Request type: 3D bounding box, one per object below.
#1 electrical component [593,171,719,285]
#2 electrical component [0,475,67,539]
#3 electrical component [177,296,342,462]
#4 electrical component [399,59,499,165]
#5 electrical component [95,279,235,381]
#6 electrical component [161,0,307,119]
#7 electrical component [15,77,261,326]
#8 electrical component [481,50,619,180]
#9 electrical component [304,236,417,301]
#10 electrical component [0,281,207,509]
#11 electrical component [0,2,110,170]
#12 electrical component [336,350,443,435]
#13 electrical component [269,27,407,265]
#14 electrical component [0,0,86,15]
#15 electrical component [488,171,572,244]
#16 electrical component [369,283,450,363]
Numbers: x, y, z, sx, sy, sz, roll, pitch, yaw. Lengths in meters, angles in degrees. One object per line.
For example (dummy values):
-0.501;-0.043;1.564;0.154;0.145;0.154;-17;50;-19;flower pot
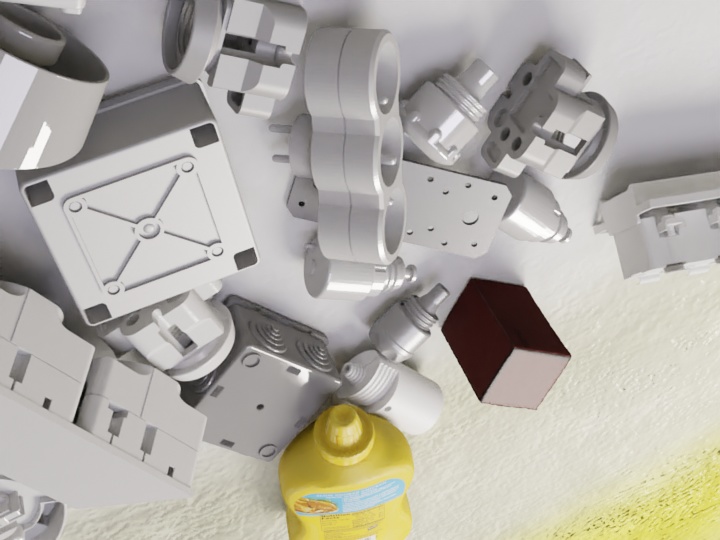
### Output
0.237;-0.032;0.747;0.121;0.063;0.079;-9;171;-17;electrical component
-0.243;0.157;0.701;0.099;0.064;0.099;-12;131;-14;electrical component
-0.073;0.076;0.719;0.100;0.048;0.099;26;114;-37;electrical component
0.054;-0.096;0.635;0.062;0.048;0.048;-46;131;8;electrical component
-0.113;0.031;0.658;0.078;0.058;0.057;-32;131;2;electrical component
-0.066;-0.121;0.551;0.057;0.058;0.078;6;115;-28;electrical component
-0.122;-0.038;0.596;0.109;0.056;0.108;-21;133;-8;electrical component
0.121;-0.089;0.661;0.057;0.058;0.078;18;119;-31;electrical component
0.000;0.000;0.693;0.078;0.040;0.040;4;126;-26;electrical component
-0.190;0.074;0.625;0.105;0.060;0.186;-13;142;33;electrical component
-0.171;-0.090;0.505;0.099;0.099;0.064;21;111;-35;electrical component
0.018;0.085;0.770;0.043;0.043;0.081;-46;130;16;electrical component
-0.017;-0.070;0.614;0.074;0.052;0.138;6;121;18;electrical component
-0.169;-0.158;0.472;0.096;0.061;0.061;1;127;-24;electrical component
0.113;-0.038;0.712;0.078;0.040;0.040;27;113;-38;electrical component
0.037;0.034;0.742;0.061;0.035;0.035;-45;131;12;electrical component
